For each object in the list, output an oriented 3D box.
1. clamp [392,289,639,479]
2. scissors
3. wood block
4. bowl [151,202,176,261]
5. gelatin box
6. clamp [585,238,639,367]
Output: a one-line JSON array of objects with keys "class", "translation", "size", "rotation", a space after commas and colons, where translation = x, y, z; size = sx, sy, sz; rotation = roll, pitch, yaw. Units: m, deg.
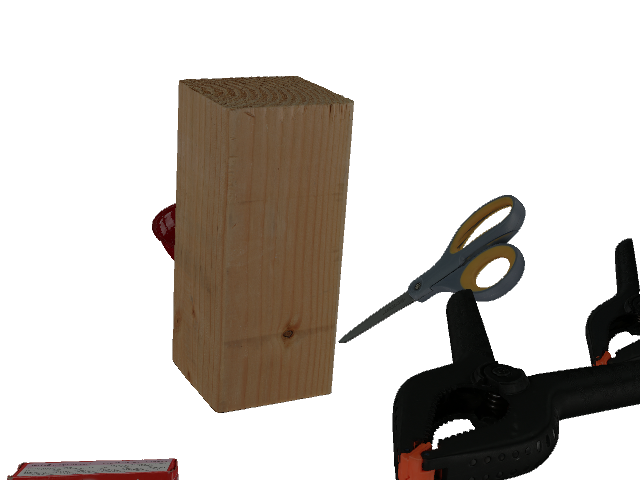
[{"class": "clamp", "translation": [0.100, 0.088, 0.635], "size": [0.165, 0.036, 0.209], "rotation": [21, 30, 39]}, {"class": "scissors", "translation": [0.091, 0.046, 0.849], "size": [0.016, 0.202, 0.096], "rotation": [32, 23, -30]}, {"class": "wood block", "translation": [-0.043, 0.000, 0.722], "size": [0.090, 0.206, 0.090], "rotation": [-6, 22, -27]}, {"class": "bowl", "translation": [-0.128, 0.001, 1.328], "size": [0.162, 0.055, 0.162], "rotation": [1, 27, -1]}, {"class": "gelatin box", "translation": [-0.120, 0.157, 0.574], "size": [0.089, 0.073, 0.030], "rotation": [-2, 4, -1]}, {"class": "clamp", "translation": [0.290, 0.062, 0.983], "size": [0.171, 0.039, 0.120], "rotation": [-35, 40, -26]}]
